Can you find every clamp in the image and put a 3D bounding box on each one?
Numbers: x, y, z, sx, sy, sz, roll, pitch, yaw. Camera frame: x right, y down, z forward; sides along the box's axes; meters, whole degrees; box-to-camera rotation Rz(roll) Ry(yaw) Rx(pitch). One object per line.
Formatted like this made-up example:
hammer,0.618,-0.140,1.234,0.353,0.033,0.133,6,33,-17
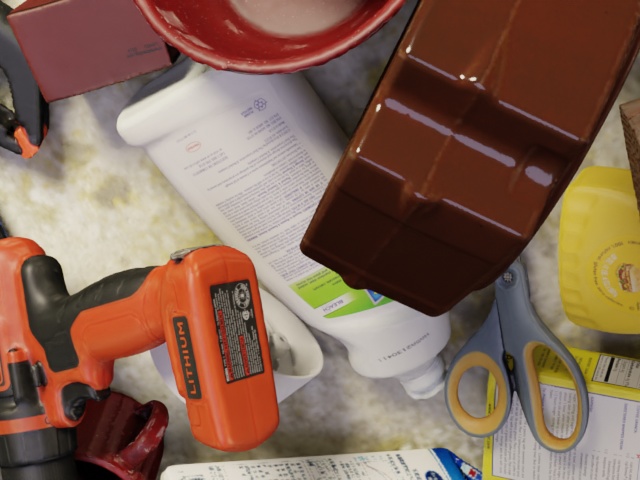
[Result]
clamp,-0.200,-0.126,0.593,0.120,0.039,0.171,-31,116,23

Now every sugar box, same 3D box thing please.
sugar box,0.191,0.120,0.656,0.176,0.048,0.093,8,119,19

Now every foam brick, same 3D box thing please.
foam brick,-0.119,-0.115,0.584,0.078,0.051,0.053,-14,115,10

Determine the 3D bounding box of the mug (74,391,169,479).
mug,-0.142,0.146,0.700,0.093,0.081,0.117,41,113,-15

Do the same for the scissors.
scissors,0.098,0.034,0.635,0.096,0.016,0.202,-21,89,30

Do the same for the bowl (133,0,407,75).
bowl,-0.016,-0.152,0.532,0.162,0.055,0.162,-2,80,13

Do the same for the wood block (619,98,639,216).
wood block,0.253,-0.037,0.477,0.206,0.090,0.091,-18,130,8

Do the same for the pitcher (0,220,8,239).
pitcher,-0.296,-0.022,0.613,0.145,0.149,0.243,-8,113,25

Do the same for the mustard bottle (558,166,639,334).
mustard bottle,0.228,0.018,0.576,0.192,0.058,0.096,11,121,31

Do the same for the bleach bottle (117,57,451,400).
bleach bottle,-0.004,0.001,0.629,0.103,0.068,0.250,-28,114,18

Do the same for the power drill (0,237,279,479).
power drill,-0.115,0.081,0.588,0.188,0.057,0.184,-9,92,31
